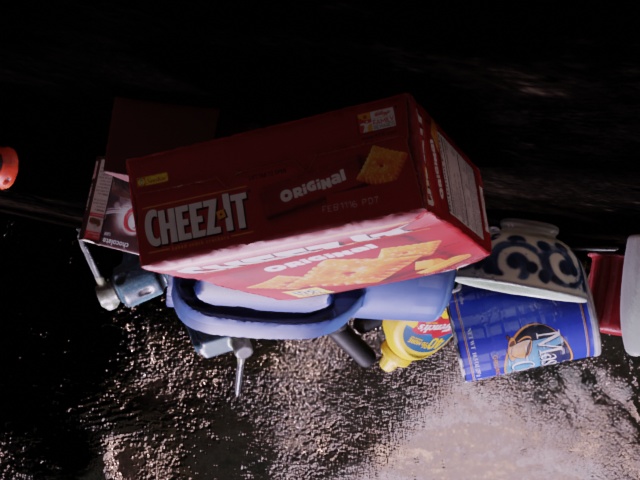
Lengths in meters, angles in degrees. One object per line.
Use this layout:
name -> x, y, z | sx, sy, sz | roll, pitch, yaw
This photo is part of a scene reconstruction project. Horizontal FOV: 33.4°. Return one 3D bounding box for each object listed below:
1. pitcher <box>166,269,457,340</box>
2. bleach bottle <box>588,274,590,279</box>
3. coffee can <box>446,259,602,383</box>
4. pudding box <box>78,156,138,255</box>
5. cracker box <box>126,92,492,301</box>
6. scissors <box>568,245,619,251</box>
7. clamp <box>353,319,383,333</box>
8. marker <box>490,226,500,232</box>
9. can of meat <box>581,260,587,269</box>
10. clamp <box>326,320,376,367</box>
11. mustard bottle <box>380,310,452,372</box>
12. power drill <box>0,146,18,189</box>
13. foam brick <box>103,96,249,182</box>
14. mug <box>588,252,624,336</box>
pitcher -> -0.010, 0.012, 0.905 | 0.242, 0.149, 0.145 | 7, 177, -5
bleach bottle -> 0.424, 0.071, 1.185 | 0.102, 0.068, 0.251 | 13, 173, -39
coffee can -> 0.203, 0.081, 1.082 | 0.140, 0.103, 0.102 | -13, 173, 6
pudding box -> -0.182, -0.030, 1.076 | 0.039, 0.090, 0.113 | 8, 175, 42
cracker box -> 0.006, -0.014, 0.650 | 0.164, 0.072, 0.213 | -12, 170, 16
scissors -> 0.215, 0.005, 1.091 | 0.096, 0.016, 0.202 | 9, 176, -11
clamp -> 0.131, 0.072, 1.322 | 0.171, 0.039, 0.120 | -35, 156, 13
marker -> 0.154, -0.004, 1.112 | 0.020, 0.020, 0.121 | 11, 176, -17
can of meat -> 0.255, 0.048, 1.213 | 0.084, 0.057, 0.102 | 11, -170, 15
clamp -> 0.001, 0.087, 1.242 | 0.164, 0.036, 0.210 | 34, 168, 5
mustard bottle -> 0.129, 0.084, 1.254 | 0.096, 0.192, 0.058 | 12, -145, -39
power drill -> -0.391, -0.090, 1.029 | 0.184, 0.057, 0.188 | 7, 179, -11
foam brick -> -0.096, -0.061, 0.710 | 0.078, 0.053, 0.051 | 9, 176, 18
mug -> 0.321, 0.061, 1.144 | 0.093, 0.081, 0.117 | 12, 175, -21
